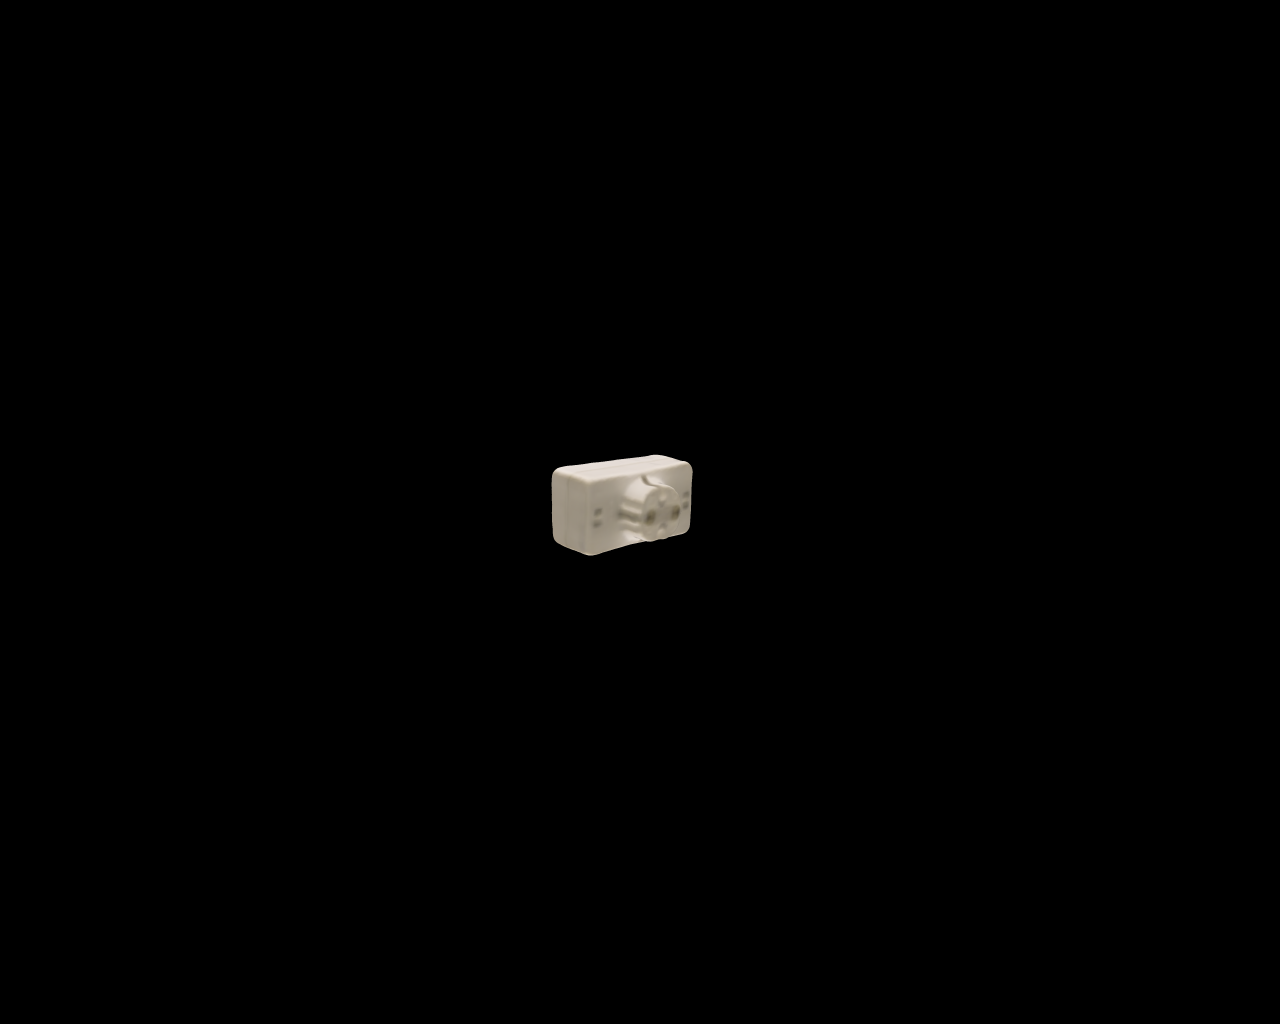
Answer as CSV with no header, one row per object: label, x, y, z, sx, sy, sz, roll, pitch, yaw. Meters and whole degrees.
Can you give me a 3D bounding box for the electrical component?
electrical component,0.001,-0.003,0.650,0.083,0.047,0.076,-11,18,-37
